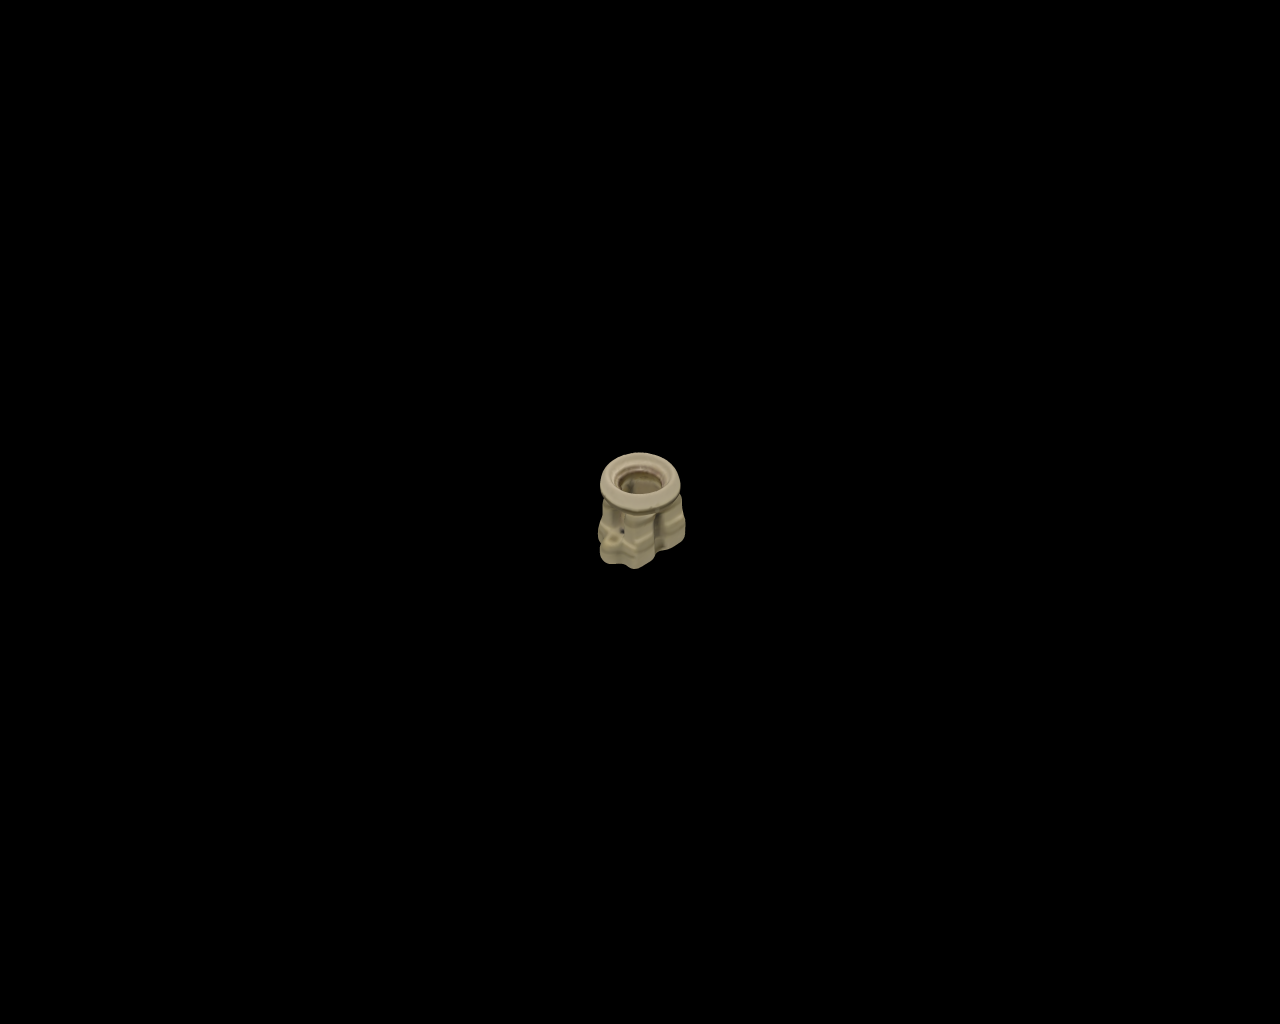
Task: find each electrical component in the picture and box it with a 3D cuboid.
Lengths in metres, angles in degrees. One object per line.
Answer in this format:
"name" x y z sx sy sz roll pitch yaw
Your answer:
"electrical component" 0.001 -0.003 0.650 0.066 0.055 0.048 -31 51 -30
